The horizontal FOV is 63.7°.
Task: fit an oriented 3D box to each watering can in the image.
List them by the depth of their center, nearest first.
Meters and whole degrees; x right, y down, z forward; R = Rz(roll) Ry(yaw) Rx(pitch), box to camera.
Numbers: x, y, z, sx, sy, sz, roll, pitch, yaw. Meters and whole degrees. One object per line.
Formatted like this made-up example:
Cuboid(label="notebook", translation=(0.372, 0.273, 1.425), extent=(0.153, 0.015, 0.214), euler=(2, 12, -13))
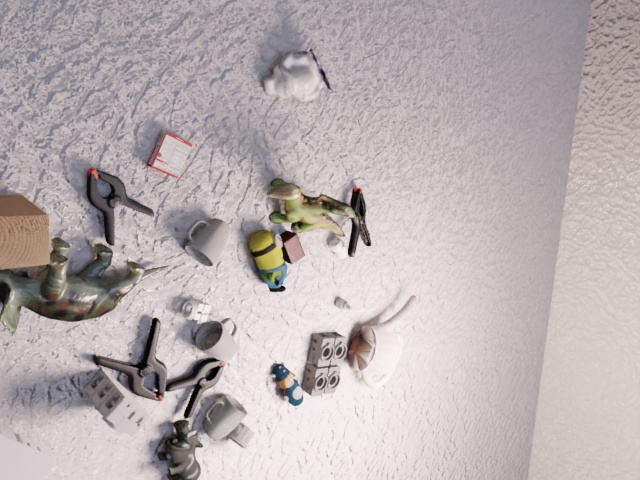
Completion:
Cuboid(label="watering can", translation=(0.212, 0.338, 1.755), extent=(0.223, 0.104, 0.348), euler=(20, 87, -42))

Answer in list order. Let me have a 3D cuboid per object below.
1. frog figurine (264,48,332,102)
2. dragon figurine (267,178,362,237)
Cuboid(label="frog figurine", translation=(-0.067, -0.418, 1.345), extent=(0.159, 0.125, 0.134), euler=(-23, 133, 6))
Cuboid(label="dragon figurine", translation=(0.004, -0.070, 1.385), extent=(0.407, 0.243, 0.123), euler=(22, 83, -40))
